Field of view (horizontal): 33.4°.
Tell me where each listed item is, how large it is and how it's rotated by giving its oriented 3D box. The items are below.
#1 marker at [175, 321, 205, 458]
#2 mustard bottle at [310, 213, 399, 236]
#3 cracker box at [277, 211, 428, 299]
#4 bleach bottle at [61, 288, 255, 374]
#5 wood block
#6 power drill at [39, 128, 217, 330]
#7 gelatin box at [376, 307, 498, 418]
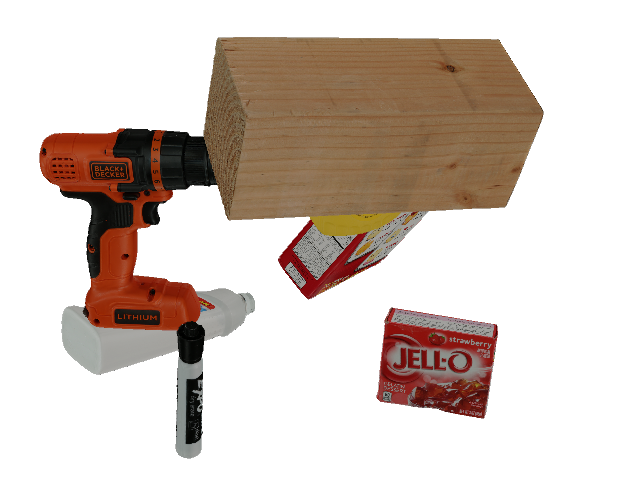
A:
[{"bbox_3d":[-0.091,0.104,0.742,0.020,0.121,0.020,4,37,-3],"label":"marker"},{"bbox_3d":[0.040,-0.093,0.971,0.096,0.192,0.058,-15,47,-19],"label":"mustard bottle"},{"bbox_3d":[0.065,-0.039,1.252,0.163,0.072,0.214,-24,-21,-51],"label":"cracker box"},{"bbox_3d":[-0.197,0.103,1.374,0.250,0.068,0.103,-13,28,-39],"label":"bleach bottle"},{"bbox_3d":[0.033,-0.079,0.733,0.205,0.091,0.090,-3,-44,-18],"label":"wood block"},{"bbox_3d":[-0.150,-0.011,0.958,0.184,0.188,0.057,2,27,6],"label":"power drill"},{"bbox_3d":[0.093,0.098,0.852,0.089,0.073,0.030,8,23,10],"label":"gelatin box"}]
